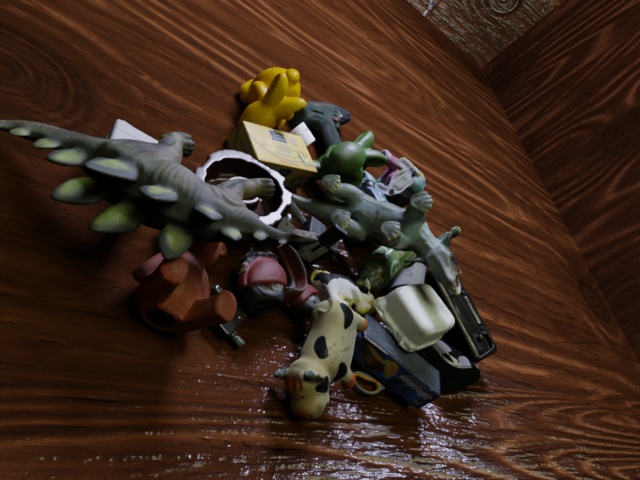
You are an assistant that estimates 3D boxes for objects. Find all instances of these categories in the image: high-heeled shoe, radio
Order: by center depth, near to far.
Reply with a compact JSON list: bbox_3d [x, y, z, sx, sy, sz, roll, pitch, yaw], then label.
[{"bbox_3d":[0.239,0.232,1.125,0.248,0.086,0.145,29,21,-46],"label":"high-heeled shoe"},{"bbox_3d":[0.312,0.179,1.250,0.131,0.073,0.229,1,60,-50],"label":"radio"}]

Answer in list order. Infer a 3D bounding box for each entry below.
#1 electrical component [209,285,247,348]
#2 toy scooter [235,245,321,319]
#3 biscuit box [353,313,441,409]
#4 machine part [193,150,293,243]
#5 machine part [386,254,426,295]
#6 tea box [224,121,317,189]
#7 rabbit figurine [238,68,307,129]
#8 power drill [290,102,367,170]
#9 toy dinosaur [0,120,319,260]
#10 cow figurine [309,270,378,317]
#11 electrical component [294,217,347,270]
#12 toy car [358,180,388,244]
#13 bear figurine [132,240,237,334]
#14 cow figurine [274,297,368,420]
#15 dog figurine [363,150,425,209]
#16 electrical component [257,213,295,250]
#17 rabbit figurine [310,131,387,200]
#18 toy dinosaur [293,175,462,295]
[{"bbox_3d":[-0.138,0.114,0.796,0.094,0.021,0.063,50,32,-3],"label":"electrical component"},{"bbox_3d":[-0.072,0.057,0.881,0.183,0.075,0.135,19,48,-50],"label":"toy scooter"},{"bbox_3d":[0.132,0.220,0.966,0.202,0.059,0.063,40,31,-18],"label":"biscuit box"},{"bbox_3d":[-0.135,-0.073,0.907,0.179,0.056,0.179,17,43,-16],"label":"machine part"},{"bbox_3d":[0.196,0.079,1.196,0.079,0.079,0.243,44,34,-13],"label":"machine part"},{"bbox_3d":[-0.096,-0.166,1.072,0.169,0.068,0.098,1,59,-50],"label":"tea box"},{"bbox_3d":[-0.102,-0.273,1.116,0.121,0.162,0.173,51,48,-26],"label":"rabbit figurine"},{"bbox_3d":[0.042,-0.253,1.319,0.232,0.086,0.207,-2,65,-51],"label":"power drill"},{"bbox_3d":[-0.225,-0.076,0.688,0.472,0.105,0.198,21,21,7],"label":"toy dinosaur"},{"bbox_3d":[0.048,0.104,1.002,0.167,0.068,0.098,11,45,-48],"label":"cow figurine"},{"bbox_3d":[-0.002,-0.003,0.988,0.074,0.119,0.048,34,37,-23],"label":"electrical component"},{"bbox_3d":[0.111,-0.051,1.207,0.102,0.109,0.162,52,10,-46],"label":"toy car"},{"bbox_3d":[-0.171,0.030,0.741,0.120,0.132,0.196,44,39,-23],"label":"bear figurine"},{"bbox_3d":[0.002,0.180,0.829,0.127,0.086,0.195,49,48,-40],"label":"cow figurine"},{"bbox_3d":[0.204,-0.117,1.326,0.192,0.108,0.219,38,1,40],"label":"dog figurine"},{"bbox_3d":[-0.085,-0.023,0.974,0.078,0.045,0.102,44,32,-39],"label":"electrical component"},{"bbox_3d":[0.061,-0.154,1.126,0.121,0.159,0.170,62,-8,4],"label":"rabbit figurine"},{"bbox_3d":[0.112,-0.031,1.058,0.405,0.131,0.192,23,-14,27],"label":"toy dinosaur"}]
